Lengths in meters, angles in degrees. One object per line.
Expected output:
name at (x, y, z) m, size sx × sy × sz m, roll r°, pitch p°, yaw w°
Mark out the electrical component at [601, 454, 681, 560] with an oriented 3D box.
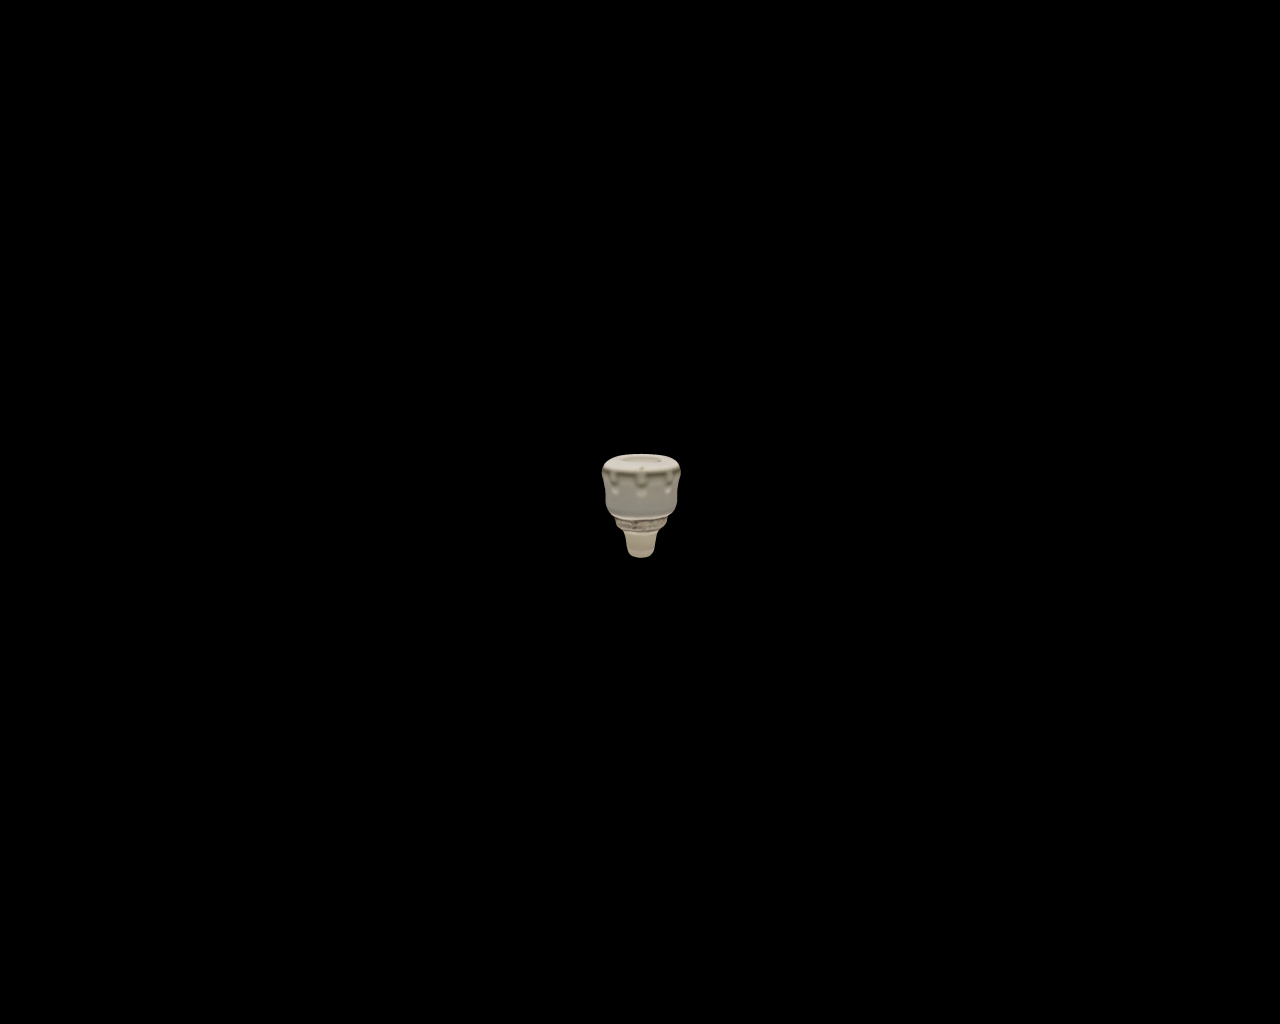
electrical component at (0.001, -0.003, 0.650) m, size 0.048 × 0.062 × 0.048 m, roll 0°, pitch 11°, yaw 0°
